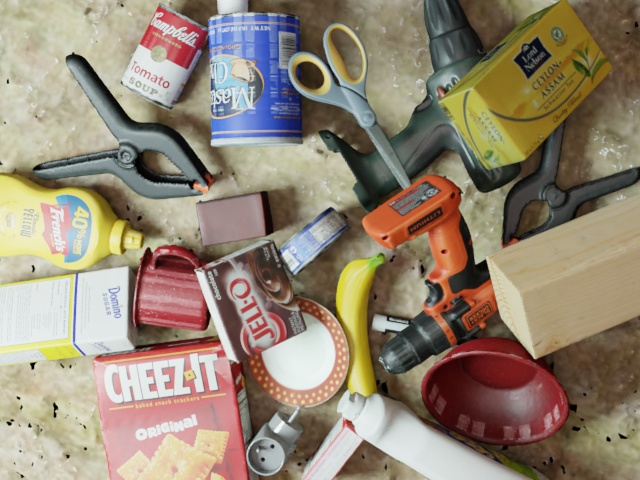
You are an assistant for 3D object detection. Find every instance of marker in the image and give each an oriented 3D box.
[{"bbox_3d":[0.120,0.105,1.222,0.121,0.020,0.020,11,95,5],"label":"marker"}]

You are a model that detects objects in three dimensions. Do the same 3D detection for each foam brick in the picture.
[{"bbox_3d":[-0.096,-0.025,1.220,0.078,0.053,0.051,-9,93,8],"label":"foam brick"}]

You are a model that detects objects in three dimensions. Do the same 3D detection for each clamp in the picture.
[{"bbox_3d":[0.271,-0.050,1.187,0.120,0.039,0.171,32,102,8],"label":"clamp"},{"bbox_3d":[-0.218,-0.112,1.215,0.210,0.036,0.165,19,122,1],"label":"clamp"}]

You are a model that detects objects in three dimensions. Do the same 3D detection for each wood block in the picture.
[{"bbox_3d":[0.294,0.032,1.130,0.206,0.090,0.091,-22,120,-5],"label":"wood block"}]

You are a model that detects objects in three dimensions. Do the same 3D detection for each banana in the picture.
[{"bbox_3d":[0.043,0.103,1.208,0.037,0.070,0.198,-6,107,-22],"label":"banana"}]

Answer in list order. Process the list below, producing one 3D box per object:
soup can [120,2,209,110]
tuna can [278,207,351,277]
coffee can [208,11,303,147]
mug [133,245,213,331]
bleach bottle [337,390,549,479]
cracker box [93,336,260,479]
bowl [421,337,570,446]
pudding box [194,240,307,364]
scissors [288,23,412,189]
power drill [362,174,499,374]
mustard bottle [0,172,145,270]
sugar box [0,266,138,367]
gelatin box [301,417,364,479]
[{"bbox_3d":[-0.174,-0.208,1.208,0.068,0.068,0.102,29,97,3],"label":"soup can"},{"bbox_3d":[-0.008,0.001,1.195,0.086,0.086,0.034,-41,87,7],"label":"tuna can"},{"bbox_3d":[-0.071,-0.175,1.181,0.103,0.102,0.140,-1,94,6],"label":"coffee can"},{"bbox_3d":[-0.162,0.050,1.207,0.081,0.093,0.117,8,132,0],"label":"mug"},{"bbox_3d":[0.134,0.236,1.166,0.250,0.102,0.068,29,92,-9],"label":"bleach bottle"},{"bbox_3d":[-0.163,0.227,1.234,0.164,0.072,0.214,-8,92,6],"label":"cracker box"},{"bbox_3d":[0.195,0.158,1.177,0.162,0.055,0.162,9,135,9],"label":"bowl"},{"bbox_3d":[-0.076,0.067,1.175,0.089,0.039,0.113,-24,98,-23],"label":"pudding box"},{"bbox_3d":[0.029,-0.132,1.142,0.096,0.016,0.202,-16,89,-4],"label":"scissors"},{"bbox_3d":[0.116,0.038,1.151,0.184,0.057,0.187,-35,123,-10],"label":"power drill"},{"bbox_3d":[-0.298,-0.016,1.238,0.191,0.058,0.096,11,98,5],"label":"mustard bottle"},{"bbox_3d":[-0.300,0.089,1.235,0.176,0.048,0.093,-6,61,5],"label":"sugar box"},{"bbox_3d":[0.016,0.242,1.215,0.030,0.073,0.089,36,96,0],"label":"gelatin box"}]
